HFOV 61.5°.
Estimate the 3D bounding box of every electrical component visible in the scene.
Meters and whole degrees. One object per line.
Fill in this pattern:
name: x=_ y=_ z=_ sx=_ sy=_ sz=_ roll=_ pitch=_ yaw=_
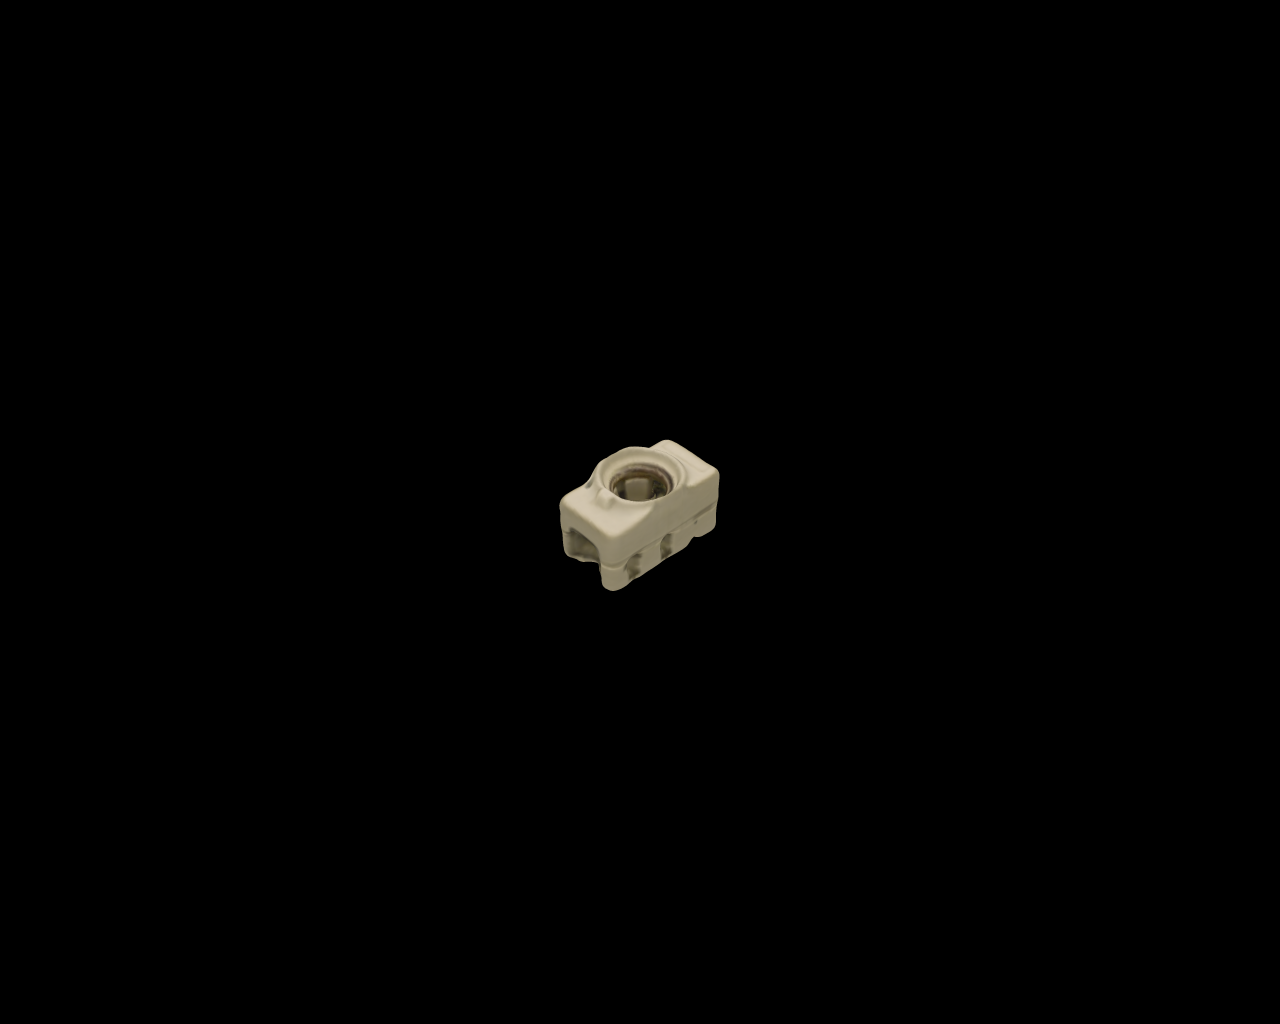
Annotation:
electrical component: x=0.001 y=-0.003 z=0.650 sx=0.090 sy=0.055 sz=0.050 roll=-31 pitch=51 yaw=-30
